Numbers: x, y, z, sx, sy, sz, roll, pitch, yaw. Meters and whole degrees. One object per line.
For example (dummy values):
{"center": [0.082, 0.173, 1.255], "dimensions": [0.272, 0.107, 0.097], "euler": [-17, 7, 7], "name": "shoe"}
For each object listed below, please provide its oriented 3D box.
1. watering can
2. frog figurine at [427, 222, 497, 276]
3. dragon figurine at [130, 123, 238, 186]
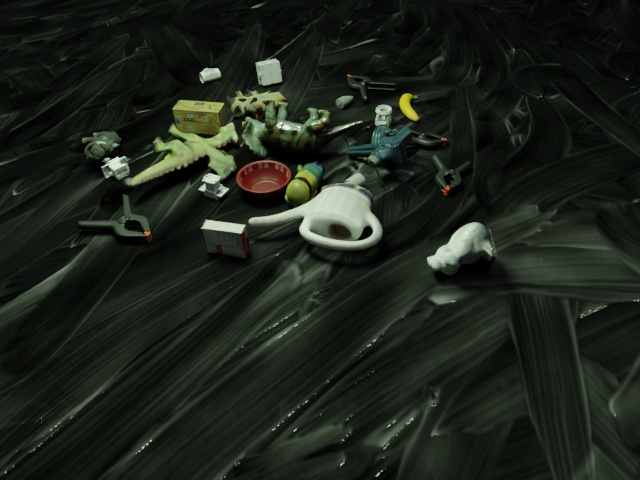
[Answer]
{"center": [0.004, -0.069, 1.371], "dimensions": [0.348, 0.101, 0.229], "euler": [13, 42, 15], "name": "watering can"}
{"center": [0.339, 0.022, 1.257], "dimensions": [0.159, 0.122, 0.138], "euler": [-6, 8, 8], "name": "frog figurine"}
{"center": [-0.380, -0.254, 1.604], "dimensions": [0.243, 0.119, 0.420], "euler": [16, 45, 8], "name": "dragon figurine"}
